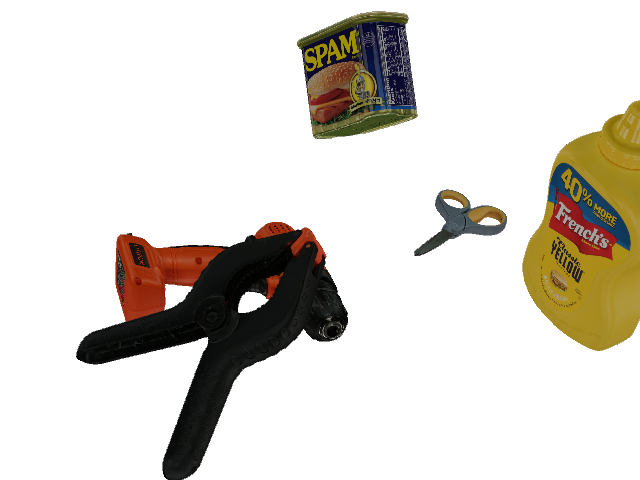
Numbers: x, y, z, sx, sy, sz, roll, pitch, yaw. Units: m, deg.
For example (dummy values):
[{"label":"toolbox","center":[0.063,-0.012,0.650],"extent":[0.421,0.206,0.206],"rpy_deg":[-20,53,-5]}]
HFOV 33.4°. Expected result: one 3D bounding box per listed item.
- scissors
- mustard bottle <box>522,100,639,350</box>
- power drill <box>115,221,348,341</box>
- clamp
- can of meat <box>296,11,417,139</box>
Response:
[{"label":"scissors","center":[0.139,-0.023,1.221],"extent":[0.201,0.016,0.096],"rpy_deg":[-12,40,-46]},{"label":"mustard bottle","center":[0.194,-0.016,0.725],"extent":[0.058,0.192,0.096],"rpy_deg":[-20,52,-21]},{"label":"power drill","center":[-0.082,0.040,0.950],"extent":[0.187,0.057,0.184],"rpy_deg":[-1,24,-19]},{"label":"clamp","center":[-0.061,0.064,0.663],"extent":[0.171,0.120,0.039],"rpy_deg":[-36,-26,2]},{"label":"can of meat","center":[0.031,-0.134,0.887],"extent":[0.057,0.084,0.102],"rpy_deg":[-5,-4,-39]}]
